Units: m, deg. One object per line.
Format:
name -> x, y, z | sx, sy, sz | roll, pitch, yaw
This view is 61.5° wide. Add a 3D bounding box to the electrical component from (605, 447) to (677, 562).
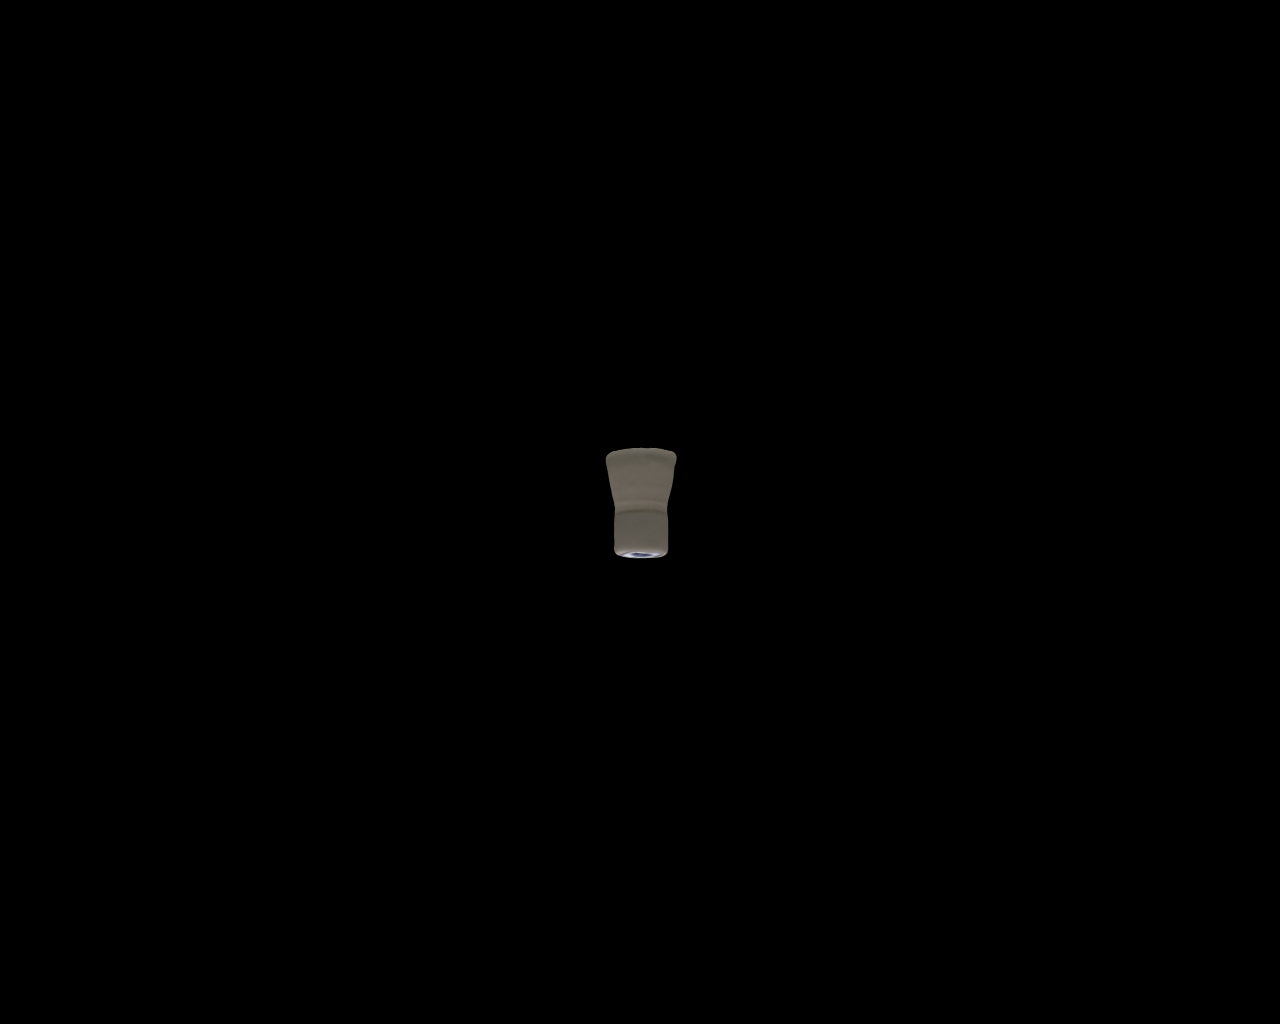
electrical component -> 0.001, -0.003, 0.650 | 0.044, 0.065, 0.044 | 0, -12, 0
